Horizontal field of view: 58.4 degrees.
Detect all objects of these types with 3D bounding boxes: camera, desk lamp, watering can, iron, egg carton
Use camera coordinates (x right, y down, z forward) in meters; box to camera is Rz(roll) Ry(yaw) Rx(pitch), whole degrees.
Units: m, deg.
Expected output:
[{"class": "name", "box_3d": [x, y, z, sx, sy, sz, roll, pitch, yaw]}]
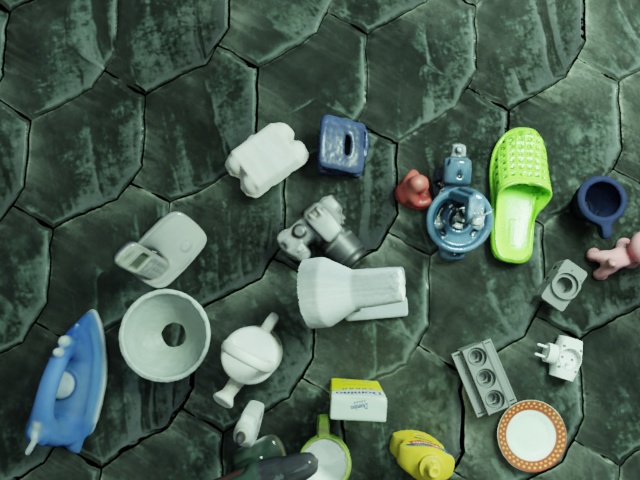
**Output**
[{"class": "camera", "box_3d": [0.010, 0.004, 1.075, 0.143, 0.101, 0.137, -42, 85, -5]}, {"class": "desk lamp", "box_3d": [0.064, 0.089, 1.008, 0.203, 0.213, 0.118, -5, 82, -1]}, {"class": "watering can", "box_3d": [-0.123, 0.209, 1.001, 0.101, 0.194, 0.173, 8, 83, 1]}, {"class": "iron", "box_3d": [-0.459, 0.250, 1.020, 0.118, 0.141, 0.258, 10, 83, 1]}, {"class": "egg carton", "box_3d": [-0.104, -0.157, 1.111, 0.150, 0.069, 0.107, -38, 84, -5]}]

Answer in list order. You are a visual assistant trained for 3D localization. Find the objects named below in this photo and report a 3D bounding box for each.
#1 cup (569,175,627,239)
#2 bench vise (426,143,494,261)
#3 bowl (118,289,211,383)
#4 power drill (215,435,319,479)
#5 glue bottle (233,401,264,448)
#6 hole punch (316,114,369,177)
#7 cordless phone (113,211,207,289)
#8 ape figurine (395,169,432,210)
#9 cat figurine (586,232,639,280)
[{"class": "cup", "box_3d": [0.520, -0.056, 1.089, 0.091, 0.095, 0.118, -7, 83, -1]}, {"class": "bench vise", "box_3d": [0.243, -0.073, 1.027, 0.121, 0.220, 0.207, -16, 83, -2]}, {"class": "bowl", "box_3d": [-0.280, 0.176, 1.064, 0.167, 0.075, 0.167, 0, 83, 0]}, {"class": "power drill", "box_3d": [-0.108, 0.397, 0.970, 0.229, 0.208, 0.075, -25, 83, -3]}, {"class": "glue bottle", "box_3d": [-0.128, 0.329, 0.996, 0.037, 0.173, 0.078, 15, 83, 2]}, {"class": "hole punch", "box_3d": [0.044, -0.182, 1.105, 0.101, 0.091, 0.109, 4, 83, 0]}, {"class": "cordless phone", "box_3d": [-0.290, 0.011, 1.030, 0.094, 0.185, 0.148, 39, 84, 5]}, {"class": "ape figurine", "box_3d": [0.183, -0.099, 1.094, 0.076, 0.092, 0.078, -3, 83, 0]}, {"class": "cat figurine", "box_3d": [0.583, 0.024, 1.068, 0.128, 0.118, 0.067, -22, 83, -3]}]
